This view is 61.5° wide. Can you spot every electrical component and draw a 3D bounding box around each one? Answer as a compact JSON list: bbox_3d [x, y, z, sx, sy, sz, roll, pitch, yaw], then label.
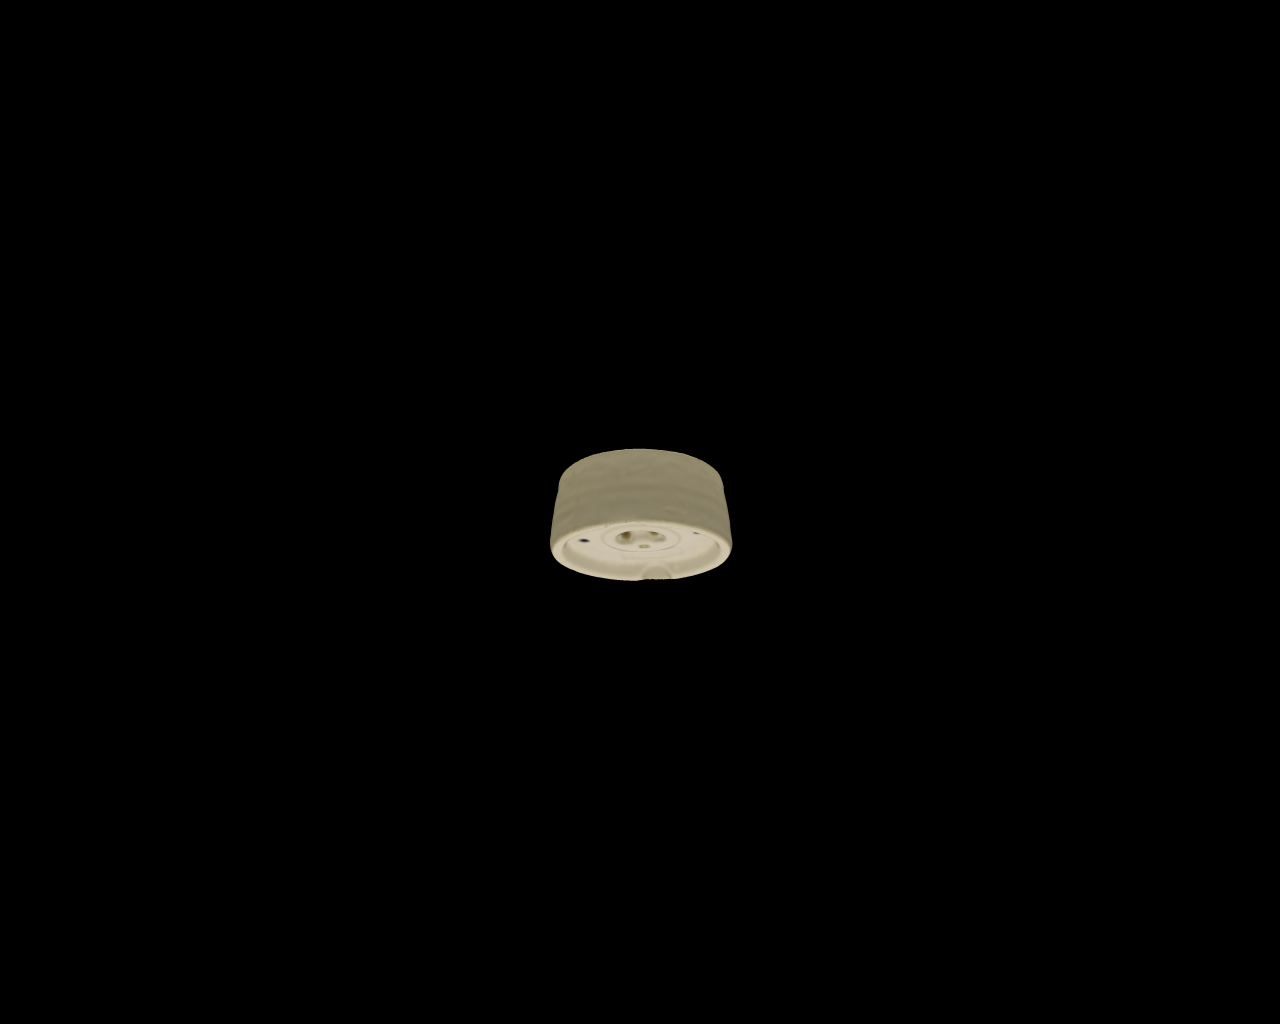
[{"bbox_3d":[0.001,-0.003,0.650,0.108,0.060,0.108,0,-22,0],"label":"electrical component"}]
